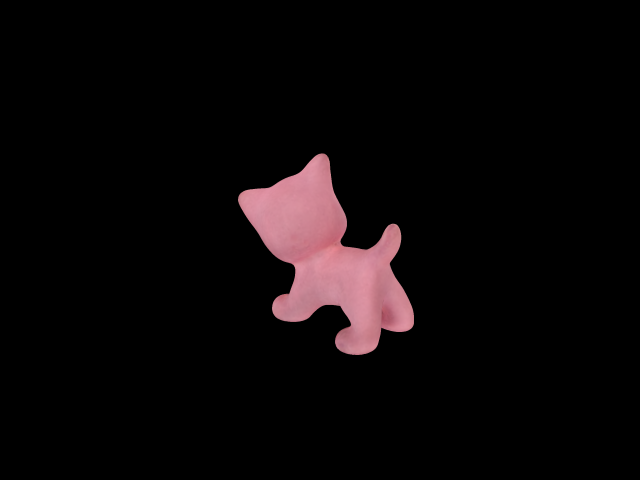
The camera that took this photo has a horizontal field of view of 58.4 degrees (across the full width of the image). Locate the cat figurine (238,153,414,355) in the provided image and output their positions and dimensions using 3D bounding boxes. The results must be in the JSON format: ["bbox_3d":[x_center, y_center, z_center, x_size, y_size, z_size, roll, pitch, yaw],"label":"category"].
[{"bbox_3d":[0.004,0.001,0.400,0.127,0.118,0.067,17,28,37],"label":"cat figurine"}]
